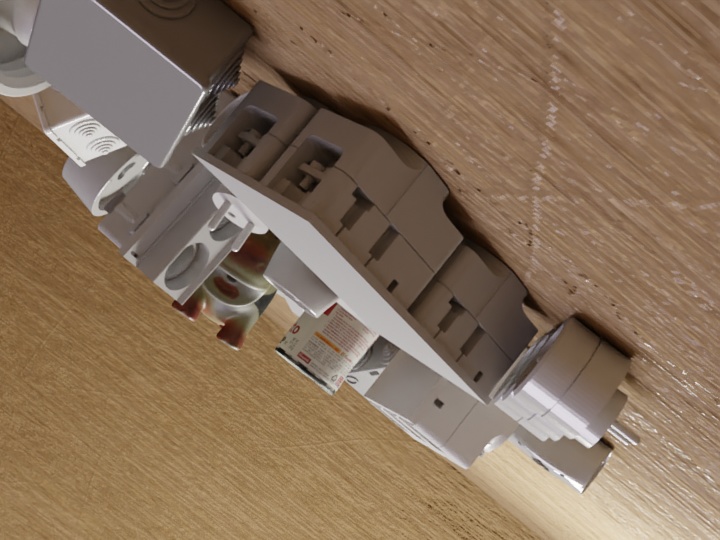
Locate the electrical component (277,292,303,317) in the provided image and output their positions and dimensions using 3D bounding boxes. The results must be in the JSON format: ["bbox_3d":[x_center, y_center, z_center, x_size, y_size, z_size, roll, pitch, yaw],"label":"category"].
[{"bbox_3d":[-0.055,0.003,0.999,0.062,0.061,0.096,36,172,23],"label":"electrical component"}]

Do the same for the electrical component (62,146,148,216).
[{"bbox_3d":[-0.246,-0.113,1.068,0.060,0.108,0.108,45,173,3],"label":"electrical component"}]

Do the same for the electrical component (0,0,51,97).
[{"bbox_3d":[-0.180,-0.144,0.569,0.060,0.108,0.108,30,170,17],"label":"electrical component"}]

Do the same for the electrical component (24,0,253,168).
[{"bbox_3d":[-0.109,-0.110,0.528,0.100,0.048,0.100,38,149,-7],"label":"electrical component"}]

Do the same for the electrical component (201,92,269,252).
[{"bbox_3d":[-0.058,-0.048,0.616,0.077,0.079,0.043,43,156,-26],"label":"electrical component"}]

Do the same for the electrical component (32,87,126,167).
[{"bbox_3d":[-0.246,-0.149,0.928,0.099,0.048,0.099,67,-178,-75],"label":"electrical component"}]

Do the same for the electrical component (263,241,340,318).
[{"bbox_3d":[-0.008,-0.002,0.677,0.079,0.077,0.043,42,172,-25],"label":"electrical component"}]

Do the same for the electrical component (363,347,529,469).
[{"bbox_3d":[0.067,0.084,0.782,0.062,0.089,0.150,40,172,-8],"label":"electrical component"}]

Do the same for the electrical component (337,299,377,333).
[{"bbox_3d":[0.000,0.000,0.762,0.100,0.048,0.100,40,173,-7],"label":"electrical component"}]

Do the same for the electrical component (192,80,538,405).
[{"bbox_3d":[0.011,-0.015,0.576,0.105,0.060,0.186,31,169,45],"label":"electrical component"}]

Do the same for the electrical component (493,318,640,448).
[{"bbox_3d":[0.123,0.074,0.599,0.074,0.052,0.138,38,172,6],"label":"electrical component"}]

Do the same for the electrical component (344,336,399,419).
[{"bbox_3d":[0.041,0.096,0.997,0.100,0.048,0.100,-14,134,42],"label":"electrical component"}]

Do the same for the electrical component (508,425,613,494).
[{"bbox_3d":[0.159,0.141,0.863,0.077,0.043,0.079,36,173,20],"label":"electrical component"}]

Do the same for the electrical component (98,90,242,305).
[{"bbox_3d":[-0.099,-0.048,0.673,0.063,0.121,0.078,38,173,25],"label":"electrical component"}]

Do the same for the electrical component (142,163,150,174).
[{"bbox_3d":[-0.160,-0.075,1.037,0.108,0.060,0.108,38,172,6],"label":"electrical component"}]
